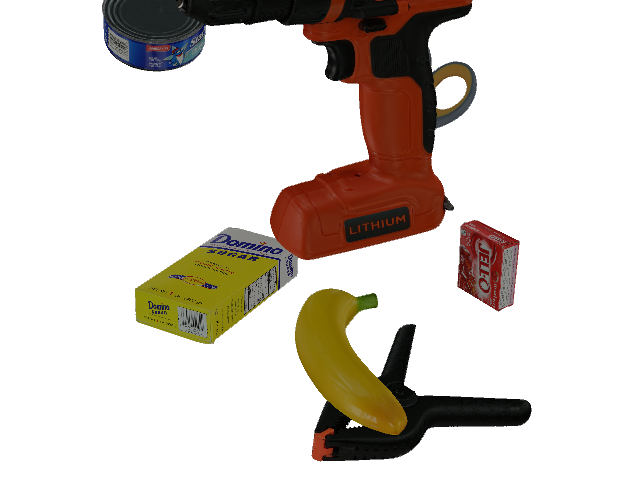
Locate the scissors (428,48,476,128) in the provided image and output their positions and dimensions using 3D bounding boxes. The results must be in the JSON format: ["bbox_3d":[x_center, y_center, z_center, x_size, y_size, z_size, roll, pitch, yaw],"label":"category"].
[{"bbox_3d":[0.072,-0.078,0.904,0.096,0.202,0.016,10,-11,21],"label":"scissors"}]

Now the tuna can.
[{"bbox_3d":[-0.138,-0.179,0.887,0.086,0.086,0.034,0,-41,-9],"label":"tuna can"}]

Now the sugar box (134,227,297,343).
[{"bbox_3d":[-0.105,0.042,1.118,0.093,0.048,0.176,15,31,23],"label":"sugar box"}]

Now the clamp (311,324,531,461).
[{"bbox_3d":[0.081,0.155,0.980,0.165,0.036,0.209,27,36,33],"label":"clamp"}]

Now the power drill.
[{"bbox_3d":[0.010,-0.084,0.591,0.184,0.188,0.057,-12,35,-21],"label":"power drill"}]

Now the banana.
[{"bbox_3d":[0.017,0.078,0.772,0.069,0.037,0.198,-4,24,-1],"label":"banana"}]

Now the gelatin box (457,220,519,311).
[{"bbox_3d":[0.199,0.029,1.277,0.030,0.089,0.073,-18,32,-31],"label":"gelatin box"}]
